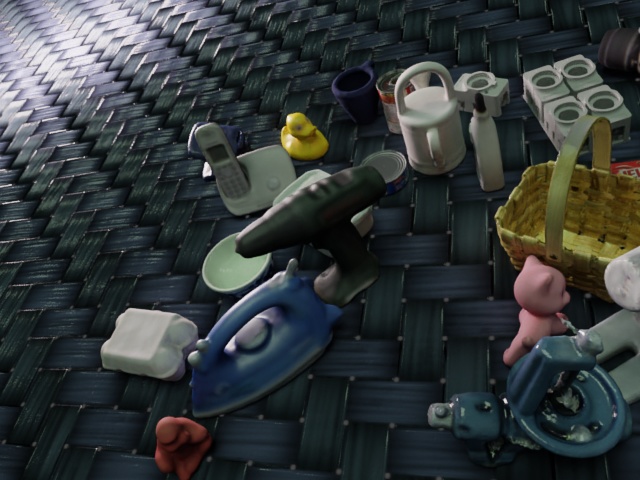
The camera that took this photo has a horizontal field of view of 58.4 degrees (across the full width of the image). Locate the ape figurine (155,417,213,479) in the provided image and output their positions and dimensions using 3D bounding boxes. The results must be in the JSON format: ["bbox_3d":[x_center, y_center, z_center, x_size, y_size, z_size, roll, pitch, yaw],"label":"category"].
[{"bbox_3d":[-0.189,0.267,0.764,0.077,0.092,0.076,-21,47,5],"label":"ape figurine"}]

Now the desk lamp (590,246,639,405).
[{"bbox_3d":[0.382,0.061,0.620,0.203,0.214,0.117,-30,46,-4],"label":"desk lamp"}]

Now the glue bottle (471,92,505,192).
[{"bbox_3d":[0.255,-0.158,0.889,0.037,0.173,0.078,-15,47,11],"label":"glue bottle"}]

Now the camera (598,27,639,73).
[{"bbox_3d":[0.557,-0.335,0.966,0.136,0.101,0.143,26,65,37],"label":"camera"}]

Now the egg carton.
[{"bbox_3d":[-0.266,0.165,0.899,0.150,0.070,0.107,2,52,24],"label":"egg carton"}]

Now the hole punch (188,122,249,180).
[{"bbox_3d":[-0.204,-0.191,1.163,0.101,0.091,0.108,-11,48,14],"label":"hole punch"}]

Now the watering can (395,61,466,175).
[{"bbox_3d":[0.177,-0.215,0.955,0.101,0.194,0.172,-29,46,-2],"label":"watering can"}]

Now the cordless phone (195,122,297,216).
[{"bbox_3d":[-0.130,-0.140,1.024,0.147,0.185,0.094,-20,47,5],"label":"cordless phone"}]

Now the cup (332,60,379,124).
[{"bbox_3d":[0.084,-0.285,1.123,0.091,0.095,0.118,13,57,31],"label":"cup"}]

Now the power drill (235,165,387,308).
[{"bbox_3d":[0.008,0.003,0.828,0.230,0.209,0.075,-39,48,-12],"label":"power drill"}]

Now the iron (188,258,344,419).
[{"bbox_3d":[-0.100,0.138,0.804,0.258,0.142,0.118,-39,48,-12],"label":"iron"}]

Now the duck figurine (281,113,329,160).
[{"bbox_3d":[-0.039,-0.210,1.115,0.104,0.086,0.078,25,64,37],"label":"duck figurine"}]

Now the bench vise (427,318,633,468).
[{"bbox_3d":[0.218,0.172,0.589,0.207,0.220,0.121,-24,46,2],"label":"bench vise"}]

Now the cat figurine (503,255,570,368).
[{"bbox_3d":[0.269,0.088,0.710,0.067,0.118,0.128,10,56,29],"label":"cat figurine"}]
